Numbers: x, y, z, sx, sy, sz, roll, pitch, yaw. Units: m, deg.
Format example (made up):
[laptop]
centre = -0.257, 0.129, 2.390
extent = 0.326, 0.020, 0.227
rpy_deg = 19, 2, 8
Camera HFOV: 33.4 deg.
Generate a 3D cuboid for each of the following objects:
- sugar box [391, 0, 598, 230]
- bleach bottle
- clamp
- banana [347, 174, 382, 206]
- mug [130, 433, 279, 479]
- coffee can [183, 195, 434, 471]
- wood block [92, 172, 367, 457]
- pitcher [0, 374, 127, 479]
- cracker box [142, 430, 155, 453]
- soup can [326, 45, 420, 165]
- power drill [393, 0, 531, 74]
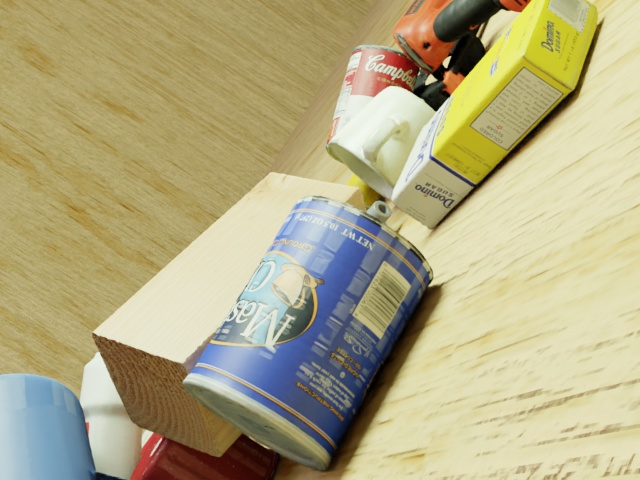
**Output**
[sugar box]
centre = 0.116, -0.090, 0.737
extent = 0.176, 0.048, 0.093
rpy_deg = -46, 13, 50
[bleach bottle]
centre = -0.171, 0.197, 0.858
extent = 0.103, 0.068, 0.251
rpy_deg = 162, 112, -71
[clamp]
centre = 0.114, -0.161, 1.070
extent = 0.165, 0.036, 0.210
rpy_deg = -48, 12, 17
[banana]
centre = 0.043, -0.040, 1.033
extent = 0.070, 0.037, 0.197
rpy_deg = -46, 13, 54
[mug]
centre = -0.094, 0.178, 0.803
extent = 0.117, 0.081, 0.093
rpy_deg = -46, 13, 55
[coffee can]
centre = -0.006, 0.058, 0.670
extent = 0.140, 0.102, 0.103
rpy_deg = -59, 7, -17
[wood block]
centre = -0.053, 0.047, 0.779
extent = 0.091, 0.090, 0.205
rpy_deg = 11, 42, 36
[pitcher]
centre = -0.187, 0.209, 0.708
extent = 0.145, 0.149, 0.243
rpy_deg = -46, 42, 26
[cracker box]
centre = -0.144, 0.222, 0.993
extent = 0.214, 0.072, 0.164
rpy_deg = -53, 7, 29
[soup can]
centre = 0.050, -0.124, 1.011
extent = 0.069, 0.068, 0.102
rpy_deg = 147, 140, -73
[power drill]
centre = 0.158, -0.237, 0.946
extent = 0.188, 0.057, 0.184
rpy_deg = -29, 21, 52
